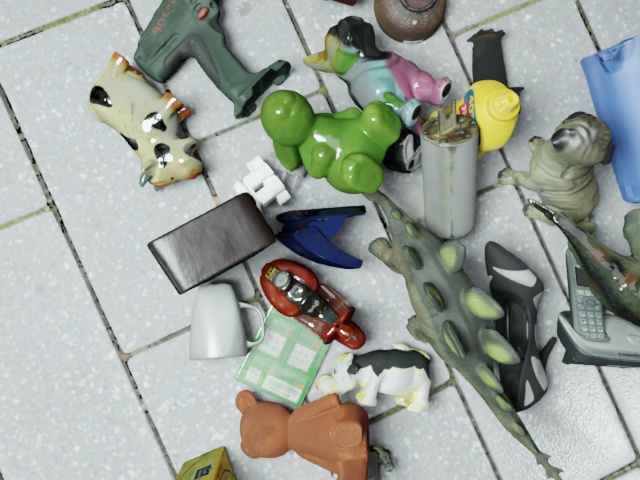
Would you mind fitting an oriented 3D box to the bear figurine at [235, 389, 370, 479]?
[{"bbox_3d":[-0.031,0.272,0.736,0.196,0.132,0.120,1,98,8],"label":"bear figurine"}]

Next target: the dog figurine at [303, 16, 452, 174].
[{"bbox_3d":[0.077,-0.219,0.795,0.108,0.191,0.219,-39,61,-22],"label":"dog figurine"}]

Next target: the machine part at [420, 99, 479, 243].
[{"bbox_3d":[0.184,-0.086,0.761,0.079,0.079,0.242,-19,131,-6],"label":"machine part"}]

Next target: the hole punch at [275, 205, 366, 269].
[{"bbox_3d":[-0.002,-0.002,0.767,0.116,0.142,0.092,-1,92,-17],"label":"hole punch"}]

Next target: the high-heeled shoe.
[{"bbox_3d":[0.273,0.132,0.793,0.145,0.086,0.248,-44,108,-21],"label":"high-heeled shoe"}]

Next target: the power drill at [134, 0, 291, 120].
[{"bbox_3d":[-0.142,-0.297,0.787,0.207,0.086,0.232,42,87,-6],"label":"power drill"}]

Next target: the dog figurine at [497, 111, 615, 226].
[{"bbox_3d":[0.370,-0.089,0.769,0.172,0.190,0.121,34,86,-5],"label":"dog figurine"}]

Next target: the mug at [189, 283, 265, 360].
[{"bbox_3d":[-0.136,0.115,0.773,0.110,0.081,0.107,-6,81,-2],"label":"mug"}]

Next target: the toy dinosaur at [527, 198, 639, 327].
[{"bbox_3d":[0.476,0.066,0.764,0.405,0.131,0.192,11,56,-7],"label":"toy dinosaur"}]

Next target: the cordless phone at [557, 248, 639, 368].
[{"bbox_3d":[0.441,0.103,0.829,0.147,0.088,0.184,5,73,-5],"label":"cordless phone"}]

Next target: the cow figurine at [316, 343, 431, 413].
[{"bbox_3d":[0.080,0.196,0.793,0.167,0.068,0.098,10,81,-8],"label":"cow figurine"}]

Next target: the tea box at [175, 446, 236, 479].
[{"bbox_3d":[-0.151,0.357,0.716,0.068,0.169,0.098,-21,92,-6],"label":"tea box"}]

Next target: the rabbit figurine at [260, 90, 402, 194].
[{"bbox_3d":[-0.003,-0.144,0.707,0.170,0.159,0.121,27,84,-23],"label":"rabbit figurine"}]

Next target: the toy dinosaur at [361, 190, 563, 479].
[{"bbox_3d":[0.183,0.110,0.742,0.105,0.198,0.471,-34,90,-2],"label":"toy dinosaur"}]

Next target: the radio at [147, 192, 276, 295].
[{"bbox_3d":[-0.135,0.006,0.702,0.131,0.229,0.073,-30,94,-9],"label":"radio"}]

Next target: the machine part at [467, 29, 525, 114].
[{"bbox_3d":[0.271,-0.260,0.844,0.084,0.039,0.138,-11,91,3],"label":"machine part"}]

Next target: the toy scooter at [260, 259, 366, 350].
[{"bbox_3d":[-0.006,0.094,0.741,0.184,0.135,0.075,39,86,-4],"label":"toy scooter"}]

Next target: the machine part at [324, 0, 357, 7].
[{"bbox_3d":[0.052,-0.452,0.748,0.087,0.201,0.201,15,86,-7],"label":"machine part"}]

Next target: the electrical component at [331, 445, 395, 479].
[{"bbox_3d":[0.058,0.339,0.797,0.102,0.045,0.078,1,86,-4],"label":"electrical component"}]

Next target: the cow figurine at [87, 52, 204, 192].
[{"bbox_3d":[-0.247,-0.156,0.768,0.195,0.085,0.127,40,92,2],"label":"cow figurine"}]
